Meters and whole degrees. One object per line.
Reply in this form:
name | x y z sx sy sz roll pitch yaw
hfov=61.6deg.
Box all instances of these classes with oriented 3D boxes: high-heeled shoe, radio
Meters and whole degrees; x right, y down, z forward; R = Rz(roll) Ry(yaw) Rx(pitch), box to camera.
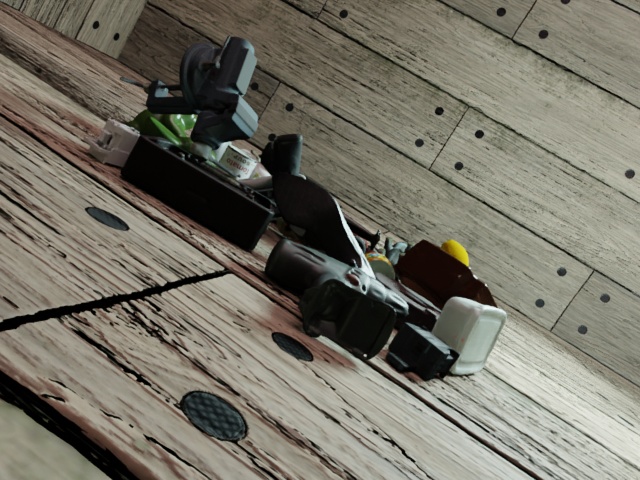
high-heeled shoe | 0.006 -0.003 0.896 0.249 0.086 0.145 53 -9 25
radio | -0.182 -0.078 0.851 0.229 0.073 0.131 32 9 -4

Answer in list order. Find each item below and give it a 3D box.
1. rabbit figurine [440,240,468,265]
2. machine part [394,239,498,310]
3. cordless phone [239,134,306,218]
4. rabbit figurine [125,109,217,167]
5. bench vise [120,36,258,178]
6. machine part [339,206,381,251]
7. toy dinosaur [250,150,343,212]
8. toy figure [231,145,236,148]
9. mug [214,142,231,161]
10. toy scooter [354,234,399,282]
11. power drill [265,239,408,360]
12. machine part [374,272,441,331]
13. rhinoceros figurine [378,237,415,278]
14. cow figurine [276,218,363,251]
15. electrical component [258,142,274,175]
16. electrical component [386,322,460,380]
rabbit figurine | 0.287 0.087 1.236 0.163 0.173 0.122 30 3 20
machine part | 0.252 0.109 1.072 0.202 0.087 0.200 41 -9 50
cordless phone | -0.095 -0.116 0.936 0.147 0.089 0.184 -7 -26 -9
rabbit figurine | -0.269 -0.183 0.997 0.170 0.121 0.159 33 14 27
bench vise | -0.207 -0.232 0.896 0.241 0.223 0.128 8 -6 27
machine part | 0.051 -0.032 1.003 0.139 0.039 0.084 32 10 11
toy dinosaur | 0.002 -0.063 1.340 0.471 0.105 0.198 43 4 2
toy figure | -0.221 -0.200 1.380 0.180 0.089 0.082 33 13 -8
mug | -0.227 -0.171 1.128 0.081 0.107 0.109 37 11 23
toy scooter | 0.086 0.031 1.148 0.183 0.075 0.135 39 10 -21
power drill | 0.040 0.077 0.711 0.232 0.086 0.207 26 13 -10
machine part | 0.154 0.121 0.958 0.179 0.056 0.179 30 7 -4
rhinoceros figurine | 0.183 0.054 1.282 0.073 0.112 0.190 9 16 18
cow figurine | -0.002 -0.003 1.032 0.195 0.085 0.127 32 14 23
electrical component | -0.090 -0.152 1.181 0.058 0.115 0.134 -8 -6 -20
electrical component | 0.135 0.152 0.737 0.075 0.047 0.119 37 8 37
